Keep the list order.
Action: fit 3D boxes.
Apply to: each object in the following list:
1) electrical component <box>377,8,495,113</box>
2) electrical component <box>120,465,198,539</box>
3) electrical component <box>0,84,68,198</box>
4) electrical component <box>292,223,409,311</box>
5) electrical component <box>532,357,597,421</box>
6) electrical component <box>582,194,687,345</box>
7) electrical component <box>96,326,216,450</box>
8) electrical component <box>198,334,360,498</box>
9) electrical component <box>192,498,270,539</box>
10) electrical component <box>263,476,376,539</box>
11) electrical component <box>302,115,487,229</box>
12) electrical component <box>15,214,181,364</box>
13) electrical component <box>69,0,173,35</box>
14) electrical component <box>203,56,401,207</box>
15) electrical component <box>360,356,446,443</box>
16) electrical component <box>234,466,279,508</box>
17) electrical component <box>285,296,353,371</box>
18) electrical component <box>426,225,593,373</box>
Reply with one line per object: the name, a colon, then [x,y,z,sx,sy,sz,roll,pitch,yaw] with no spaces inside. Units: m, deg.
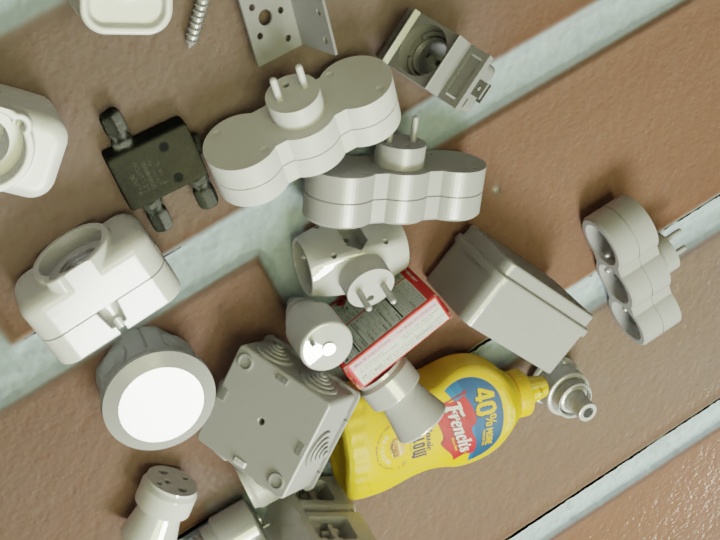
electrical component: [0.057,-0.141,0.743,0.042,0.081,0.064,-55,146,8]
electrical component: [-0.153,0.184,0.821,0.045,0.045,0.055,16,107,-30]
electrical component: [-0.228,-0.082,0.644,0.095,0.059,0.053,14,108,-30]
electrical component: [0.000,0.000,0.780,0.077,0.079,0.043,-16,137,-17]
electrical component: [0.180,0.107,0.927,0.048,0.062,0.048,-11,118,-20]
electrical component: [0.244,-0.007,0.906,0.074,0.052,0.138,-32,124,-8]
electrical component: [-0.148,0.084,0.770,0.080,0.051,0.080,-11,118,-20]
electrical component: [-0.062,0.108,0.793,0.099,0.100,0.048,-63,160,13]
electrical component: [-0.111,0.215,0.859,0.078,0.040,0.040,-29,123,-10]
electrical component: [-0.024,0.239,0.845,0.062,0.150,0.089,7,111,-26]
electrical component: [0.027,-0.075,0.771,0.138,0.052,0.073,-5,116,-23]
electrical component: [-0.177,0.009,0.717,0.095,0.053,0.059,-33,124,-7]
electrical component: [-0.142,-0.191,0.630,0.054,0.059,0.095,-5,116,-23]
electrical component: [-0.041,-0.104,0.713,0.138,0.052,0.073,-29,142,-9]
electrical component: [0.031,0.096,0.812,0.045,0.045,0.055,-40,101,-2]
electrical component: [-0.067,0.157,0.847,0.055,0.045,0.045,-27,123,-10]
electrical component: [-0.035,0.041,0.784,0.040,0.078,0.040,-10,119,-20]
electrical component: [0.119,0.022,0.848,0.113,0.078,0.057,31,102,-33]
